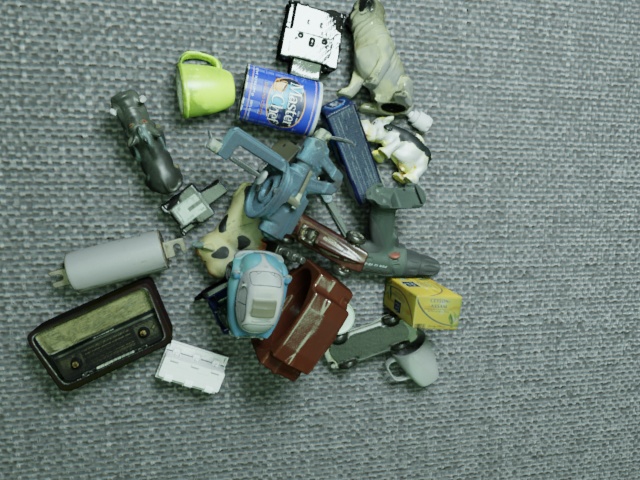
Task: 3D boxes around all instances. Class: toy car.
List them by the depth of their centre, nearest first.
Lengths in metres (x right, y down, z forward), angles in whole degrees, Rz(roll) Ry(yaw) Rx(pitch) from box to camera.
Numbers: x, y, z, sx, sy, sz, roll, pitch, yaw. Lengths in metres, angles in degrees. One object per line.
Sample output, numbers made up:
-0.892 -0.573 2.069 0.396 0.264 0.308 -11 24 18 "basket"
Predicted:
-0.109 0.100 0.925 0.109 0.103 0.161 9 93 -18 "toy car"
-0.002 -0.003 1.023 0.202 0.053 0.089 32 107 22 "toy car"
0.103 0.208 1.118 0.202 0.056 0.073 -19 94 2 "toy car"

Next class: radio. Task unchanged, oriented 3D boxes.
-0.397 0.174 0.999 0.230 0.073 0.131 -24 103 -8 "radio"

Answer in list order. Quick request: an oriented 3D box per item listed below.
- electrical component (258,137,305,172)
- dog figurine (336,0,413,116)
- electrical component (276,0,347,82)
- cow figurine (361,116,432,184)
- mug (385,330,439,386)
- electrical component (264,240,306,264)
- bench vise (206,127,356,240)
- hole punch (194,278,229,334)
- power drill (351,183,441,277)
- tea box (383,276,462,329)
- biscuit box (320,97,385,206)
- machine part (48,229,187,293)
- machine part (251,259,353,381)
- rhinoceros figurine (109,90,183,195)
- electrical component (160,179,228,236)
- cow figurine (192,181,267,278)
-0.061 -0.152 1.031 0.102 0.078 0.045 -52 141 -6 "electrical component"
0.123 -0.351 1.032 0.172 0.121 0.190 21 74 -48 "dog figurine"
-0.019 -0.367 1.010 0.115 0.058 0.134 8 96 -12 "electrical component"
0.150 -0.194 1.069 0.167 0.068 0.098 43 82 -18 "cow figurine"
0.200 0.265 1.147 0.109 0.081 0.107 -35 110 -6 "mug"
-0.072 0.024 1.048 0.063 0.094 0.021 27 84 -41 "electrical component"
-0.079 -0.125 0.930 0.240 0.129 0.223 31 97 -30 "bench vise"
-0.159 0.109 1.020 0.142 0.116 0.092 -32 98 -9 "hole punch"
0.149 -0.012 1.064 0.232 0.086 0.207 2 135 -7 "power drill"
0.201 0.121 1.077 0.098 0.170 0.068 4 99 -15 "tea box"
0.062 -0.169 1.030 0.063 0.059 0.202 -27 121 -6 "biscuit box"
-0.369 0.038 0.983 0.243 0.079 0.079 -16 102 -9 "machine part"
-0.036 0.147 1.011 0.087 0.201 0.201 32 90 -18 "machine part"
-0.308 -0.168 0.948 0.073 0.112 0.190 -23 111 -6 "rhinoceros figurine"
-0.232 -0.071 1.012 0.119 0.048 0.074 -40 105 -5 "electrical component"
-0.160 -0.018 1.018 0.127 0.085 0.195 25 89 -13 "cow figurine"
